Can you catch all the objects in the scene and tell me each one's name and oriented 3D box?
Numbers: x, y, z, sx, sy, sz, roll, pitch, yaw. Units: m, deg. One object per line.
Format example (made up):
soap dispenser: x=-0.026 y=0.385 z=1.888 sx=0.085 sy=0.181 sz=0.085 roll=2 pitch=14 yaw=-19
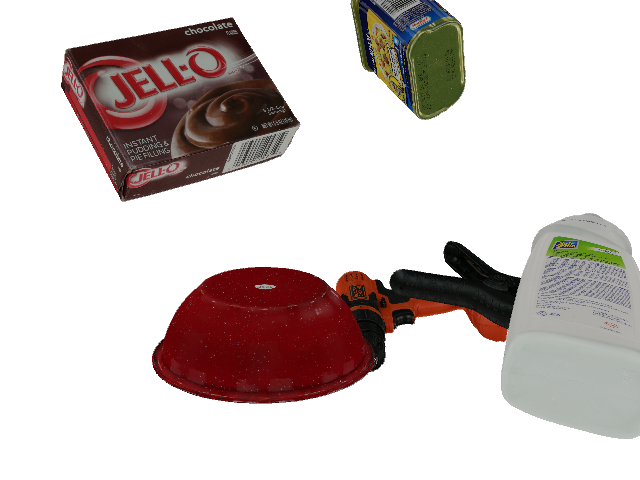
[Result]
bowl: x=-0.040 y=0.059 z=0.765 sx=0.162 sy=0.055 sz=0.162 roll=1 pitch=16 yaw=0
bleach bottle: x=0.195 y=0.041 z=0.773 sx=0.103 sy=0.068 sz=0.250 roll=13 pitch=27 yaw=12
power drill: x=0.112 y=0.085 z=1.206 sx=0.187 sy=0.057 sz=0.184 roll=-3 pitch=27 yaw=-3
pudding box: x=-0.083 y=-0.079 z=0.625 sx=0.113 sy=0.090 sz=0.039 roll=-17 pitch=-25 yaw=-31
clamp: x=0.162 y=0.045 z=0.999 sx=0.172 sy=0.039 sz=0.120 roll=20 pitch=32 yaw=20
can of meat: x=0.075 y=-0.162 z=0.885 sx=0.057 sy=0.084 sz=0.102 roll=-30 pitch=-37 yaw=-11
